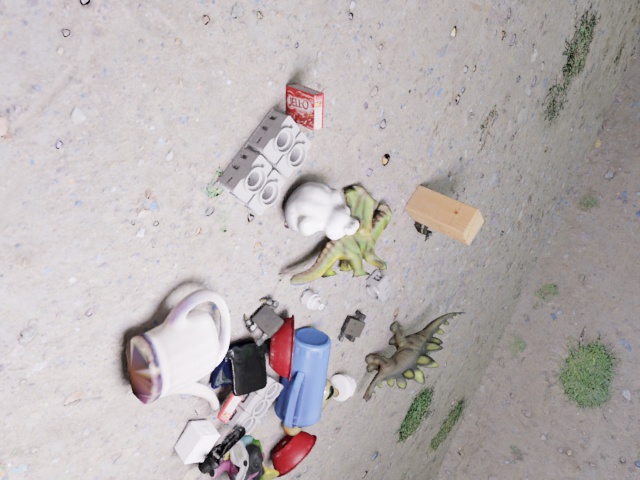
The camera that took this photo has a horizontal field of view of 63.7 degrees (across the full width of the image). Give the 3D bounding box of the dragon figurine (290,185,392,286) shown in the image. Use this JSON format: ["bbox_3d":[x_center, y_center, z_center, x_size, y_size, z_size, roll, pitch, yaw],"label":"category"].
[{"bbox_3d":[0.074,-0.022,1.343,0.412,0.122,0.241,-7,100,-51],"label":"dragon figurine"}]

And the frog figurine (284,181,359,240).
[{"bbox_3d":[0.003,-0.058,1.149,0.139,0.161,0.120,-36,136,-32],"label":"frog figurine"}]

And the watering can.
[{"bbox_3d":[-0.278,0.261,1.051,0.226,0.105,0.341,-19,127,-42],"label":"watering can"}]
